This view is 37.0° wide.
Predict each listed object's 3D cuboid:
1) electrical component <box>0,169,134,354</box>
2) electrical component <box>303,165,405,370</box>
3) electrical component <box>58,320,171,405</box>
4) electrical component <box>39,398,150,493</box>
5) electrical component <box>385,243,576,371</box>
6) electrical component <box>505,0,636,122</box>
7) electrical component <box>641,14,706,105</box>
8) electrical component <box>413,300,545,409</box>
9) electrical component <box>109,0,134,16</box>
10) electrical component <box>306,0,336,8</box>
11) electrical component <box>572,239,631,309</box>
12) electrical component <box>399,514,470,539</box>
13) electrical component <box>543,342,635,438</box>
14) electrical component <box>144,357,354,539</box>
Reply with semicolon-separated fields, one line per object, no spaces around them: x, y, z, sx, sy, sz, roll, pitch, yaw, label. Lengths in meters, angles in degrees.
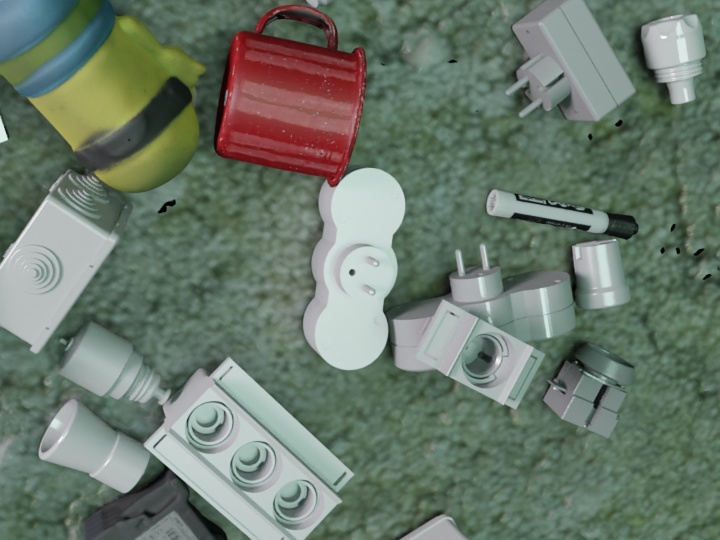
-0.187;-0.009;0.657;0.048;0.099;0.099;35;100;-14;electrical component
0.000;0.000;0.727;0.052;0.074;0.138;6;97;-17;electrical component
-0.161;0.065;0.708;0.078;0.040;0.040;33;89;-19;electrical component
-0.173;0.120;0.714;0.065;0.044;0.044;35;88;-23;electrical component
0.084;0.019;0.766;0.138;0.052;0.073;-13;103;-13;electrical component
0.137;-0.138;0.760;0.076;0.047;0.083;-38;107;-8;electrical component
0.232;-0.153;0.787;0.043;0.043;0.062;-18;105;-13;electrical component
0.074;0.053;0.707;0.081;0.064;0.042;29;91;-18;electrical component
-0.163;-0.185;0.665;0.055;0.045;0.045;30;90;-19;electrical component
-0.015;-0.203;0.706;0.055;0.045;0.045;-31;106;-9;electrical component
0.178;0.003;0.799;0.040;0.040;0.046;-11;96;-15;electrical component
0.049;0.256;0.792;0.109;0.056;0.108;-30;106;-10;electrical component
0.175;0.088;0.809;0.066;0.048;0.055;23;99;-18;electrical component
-0.076;0.124;0.731;0.078;0.063;0.121;-46;108;-5;electrical component
